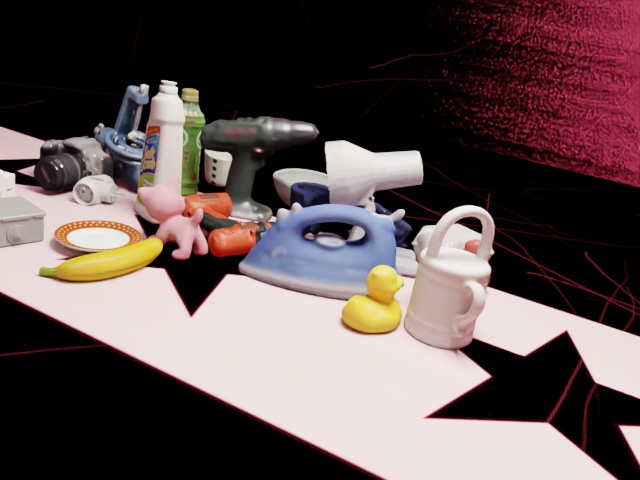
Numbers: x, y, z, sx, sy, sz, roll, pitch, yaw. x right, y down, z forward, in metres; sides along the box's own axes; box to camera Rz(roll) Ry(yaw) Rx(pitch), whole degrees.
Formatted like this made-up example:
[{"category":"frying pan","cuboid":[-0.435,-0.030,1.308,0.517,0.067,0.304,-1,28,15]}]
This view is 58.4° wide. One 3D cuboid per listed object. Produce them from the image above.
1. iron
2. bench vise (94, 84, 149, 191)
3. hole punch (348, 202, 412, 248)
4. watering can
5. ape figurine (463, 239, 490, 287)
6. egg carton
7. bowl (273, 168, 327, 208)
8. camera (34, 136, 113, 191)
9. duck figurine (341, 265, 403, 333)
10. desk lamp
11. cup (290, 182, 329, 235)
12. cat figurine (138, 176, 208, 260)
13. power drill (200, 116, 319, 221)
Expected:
[{"category":"iron","cuboid":[0.008,0.003,0.900,0.258,0.141,0.118,8,20,-8]},{"category":"bench vise","cuboid":[-0.418,-0.226,1.201,0.207,0.220,0.122,17,21,18]},{"category":"hole punch","cuboid":[0.123,-0.038,1.146,0.101,0.091,0.108,-5,25,-36]},{"category":"watering can","cuboid":[0.181,0.041,0.805,0.101,0.194,0.172,-6,25,-38]},{"category":"ape figurine","cuboid":[0.264,0.041,0.999,0.078,0.092,0.075,-9,27,-43]},{"category":"egg carton","cuboid":[0.254,0.016,1.097,0.151,0.069,0.107,-5,25,-37]},{"category":"bowl","cuboid":[-0.025,-0.102,1.274,0.167,0.075,0.167,9,20,-3]},{"category":"camera","cuboid":[-0.504,-0.152,1.131,0.143,0.101,0.137,16,20,14]},{"category":"duck figurine","cuboid":[0.080,0.078,0.812,0.105,0.086,0.077,-9,27,-43]},{"category":"desk lamp","cuboid":[0.093,-0.063,1.020,0.203,0.213,0.118,10,20,-2]},{"category":"cup","cuboid":[-0.020,-0.054,1.114,0.091,0.095,0.118,12,20,4]},{"category":"cat figurine","cuboid":[-0.239,-0.043,0.938,0.127,0.118,0.067,21,22,28]},{"category":"power drill","cuboid":[-0.129,-0.149,1.151,0.229,0.208,0.075,10,20,0]}]
